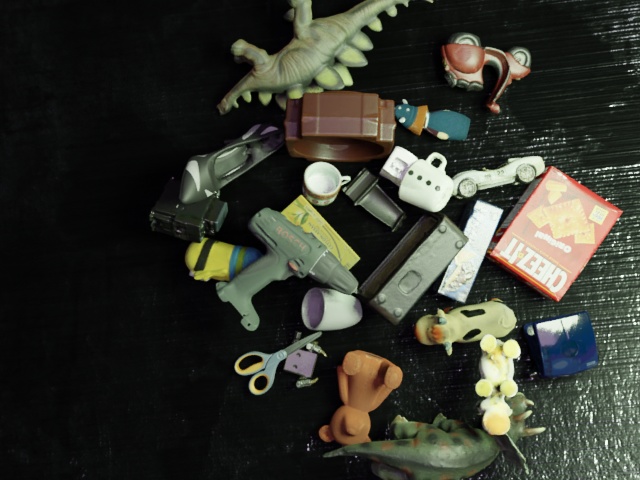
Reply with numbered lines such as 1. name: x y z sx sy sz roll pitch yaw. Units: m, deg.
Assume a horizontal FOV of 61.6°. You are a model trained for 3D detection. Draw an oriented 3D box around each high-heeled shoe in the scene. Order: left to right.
1. high-heeled shoe: -0.159 -0.143 1.028 0.145 0.249 0.086 1 133 21

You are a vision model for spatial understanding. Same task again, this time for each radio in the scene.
1. radio: 0.175 0.051 1.033 0.073 0.131 0.229 40 91 -8

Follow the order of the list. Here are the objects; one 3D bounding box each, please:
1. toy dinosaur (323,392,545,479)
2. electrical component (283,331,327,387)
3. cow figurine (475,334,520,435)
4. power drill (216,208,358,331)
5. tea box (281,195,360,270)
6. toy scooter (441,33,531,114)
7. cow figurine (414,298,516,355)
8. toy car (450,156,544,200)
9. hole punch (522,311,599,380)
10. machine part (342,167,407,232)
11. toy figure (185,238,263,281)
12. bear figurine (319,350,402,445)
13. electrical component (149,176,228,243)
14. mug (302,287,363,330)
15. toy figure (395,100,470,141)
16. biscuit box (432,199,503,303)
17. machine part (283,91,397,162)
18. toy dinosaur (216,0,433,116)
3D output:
1. toy dinosaur: 0.226 0.381 0.973 0.405 0.192 0.131 -4 77 -26
2. electrical component: -0.032 0.244 1.084 0.078 0.045 0.102 22 90 1
3. cow figurine: 0.313 0.258 0.961 0.068 0.098 0.167 6 76 15
4. power drill: -0.074 0.071 0.986 0.207 0.086 0.232 -45 86 13
5. tea box: -0.002 -0.003 1.061 0.068 0.098 0.169 -44 86 0
6. toy scooter: 0.322 -0.326 1.066 0.184 0.075 0.135 12 91 -2
7. cow figurine: 0.278 0.165 1.033 0.195 0.127 0.085 -9 86 0
8. toy car: 0.338 -0.122 1.061 0.202 0.073 0.056 -13 92 2
9. hole punch: 0.464 0.199 1.028 0.142 0.092 0.116 -13 70 -2
10. machine part: 0.117 -0.078 1.088 0.084 0.039 0.139 -44 87 -4
11. toy figure: -0.179 0.044 1.077 0.180 0.082 0.089 3 78 7
12. bear figurine: 0.072 0.317 1.041 0.120 0.132 0.195 21 84 4
13. electrical component: -0.255 -0.059 1.065 0.134 0.058 0.115 13 53 2
14. mug: 0.023 0.146 1.062 0.107 0.109 0.081 9 49 -31
15. toy figure: 0.220 -0.235 1.075 0.155 0.064 0.057 14 126 7
16. biscuit box: 0.292 0.021 1.066 0.059 0.063 0.202 22 91 1
17. machine part: 0.037 -0.208 1.010 0.201 0.201 0.087 2 87 2
18. toy dinosaur: -0.010 -0.380 1.068 0.471 0.105 0.198 -35 96 11
